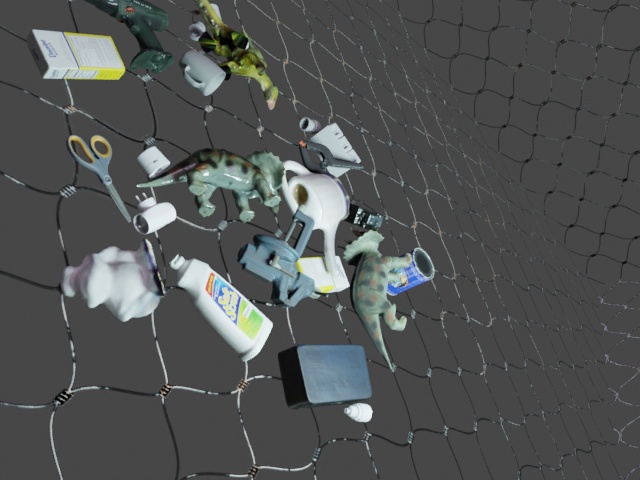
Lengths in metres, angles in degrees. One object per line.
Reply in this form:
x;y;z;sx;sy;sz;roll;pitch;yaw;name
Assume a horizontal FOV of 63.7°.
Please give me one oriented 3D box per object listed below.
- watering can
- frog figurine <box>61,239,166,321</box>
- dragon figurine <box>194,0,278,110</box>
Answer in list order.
0.004;-0.071;1.417;0.226;0.102;0.350;-17;75;-54;watering can
-0.364;0.079;0.912;0.160;0.122;0.138;-17;86;-17;frog figurine
-0.241;-0.562;1.489;0.407;0.121;0.246;59;15;-12;dragon figurine
